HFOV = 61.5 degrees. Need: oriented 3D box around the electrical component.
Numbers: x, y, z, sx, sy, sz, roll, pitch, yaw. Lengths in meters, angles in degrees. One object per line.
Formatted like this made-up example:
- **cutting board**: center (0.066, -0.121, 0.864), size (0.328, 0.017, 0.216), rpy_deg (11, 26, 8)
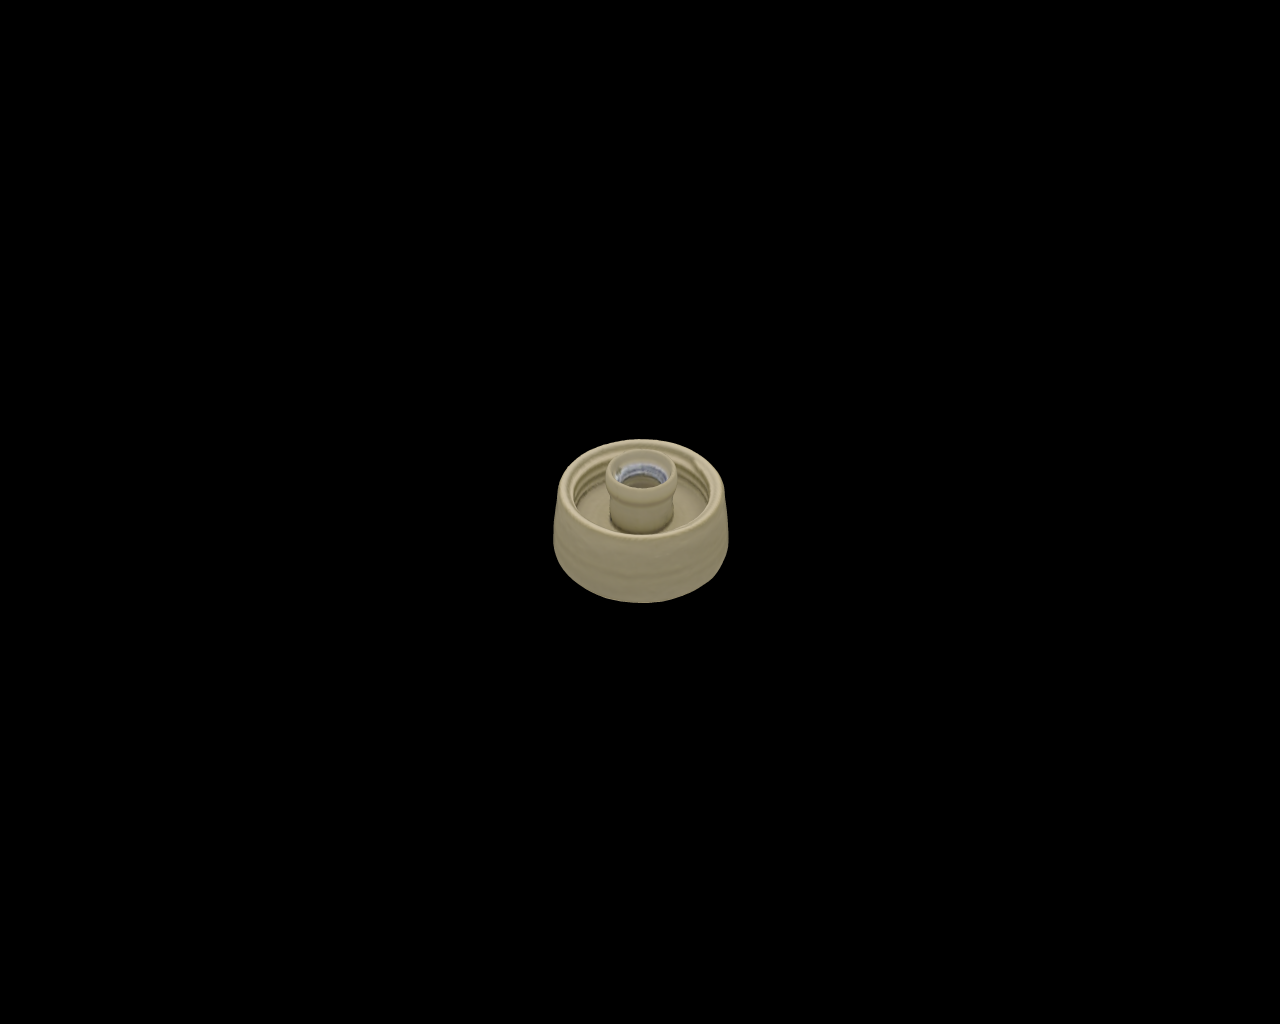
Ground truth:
- **electrical component**: center (0.001, -0.003, 0.650), size (0.108, 0.060, 0.108), rpy_deg (0, 38, 0)
